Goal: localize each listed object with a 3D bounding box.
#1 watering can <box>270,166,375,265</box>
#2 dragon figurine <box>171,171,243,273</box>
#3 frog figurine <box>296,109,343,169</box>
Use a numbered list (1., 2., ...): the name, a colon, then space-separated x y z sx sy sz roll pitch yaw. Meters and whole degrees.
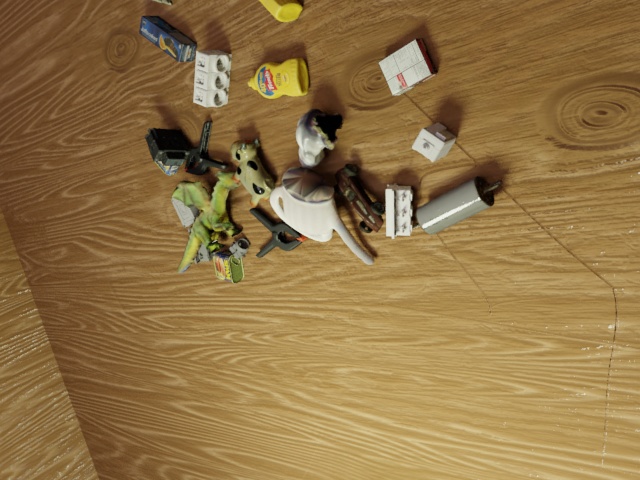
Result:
1. watering can: 0.004 -0.070 1.397 0.350 0.106 0.219 27 145 22
2. dragon figurine: -0.392 -0.080 1.673 0.406 0.123 0.244 -35 84 23
3. frog figurine: -0.025 -0.263 1.358 0.157 0.122 0.140 -33 53 49
